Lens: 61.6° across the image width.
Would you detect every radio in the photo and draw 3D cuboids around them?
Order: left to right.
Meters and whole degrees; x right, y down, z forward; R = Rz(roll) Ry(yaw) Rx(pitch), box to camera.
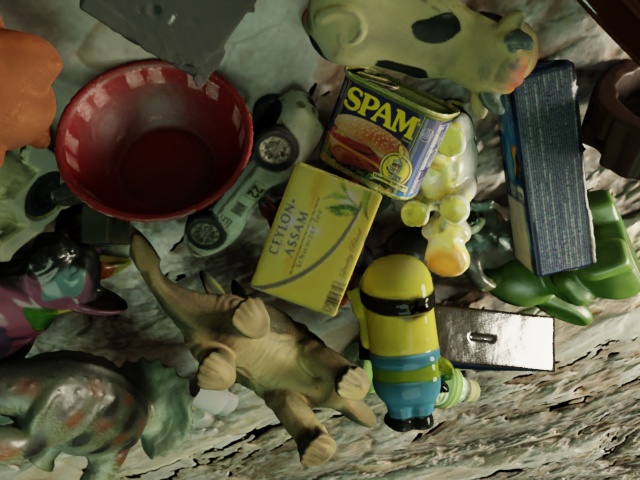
[{"bbox_3d":[0.169,0.127,0.691,0.230,0.073,0.131,9,166,-15],"label":"radio"}]

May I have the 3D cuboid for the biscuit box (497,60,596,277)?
[{"bbox_3d":[0.219,-0.070,0.529,0.063,0.059,0.202,-13,107,2],"label":"biscuit box"}]

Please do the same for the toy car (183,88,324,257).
[{"bbox_3d":[-0.072,-0.061,0.526,0.056,0.074,0.201,28,121,-29],"label":"toy car"}]

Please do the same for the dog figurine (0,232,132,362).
[{"bbox_3d":[-0.316,0.076,0.587,0.219,0.109,0.191,-6,130,-8],"label":"dog figurine"}]

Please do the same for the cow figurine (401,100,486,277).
[{"bbox_3d":[0.128,-0.051,0.545,0.068,0.098,0.167,4,118,29],"label":"cow figurine"}]

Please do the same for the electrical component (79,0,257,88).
[{"bbox_3d":[-0.114,-0.201,0.406,0.134,0.058,0.115,30,115,-25],"label":"electrical component"}]

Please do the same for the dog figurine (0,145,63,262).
[{"bbox_3d":[-0.342,-0.076,0.475,0.191,0.172,0.121,29,94,11],"label":"dog figurine"}]

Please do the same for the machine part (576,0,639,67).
[{"bbox_3d":[0.246,-0.190,0.384,0.201,0.201,0.087,29,124,-30],"label":"machine part"}]

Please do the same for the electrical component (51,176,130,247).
[{"bbox_3d":[-0.210,-0.033,0.512,0.045,0.102,0.078,3,94,3],"label":"electrical component"}]

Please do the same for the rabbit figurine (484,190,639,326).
[{"bbox_3d":[0.294,0.034,0.665,0.170,0.121,0.159,-20,140,32],"label":"rabbit figurine"}]

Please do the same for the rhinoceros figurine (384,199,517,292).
[{"bbox_3d":[0.169,0.000,0.626,0.190,0.073,0.111,-14,120,5],"label":"rhinoceros figurine"}]

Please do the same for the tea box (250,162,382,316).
[{"bbox_3d":[-0.003,-0.008,0.453,0.068,0.169,0.098,21,94,-1],"label":"tea box"}]

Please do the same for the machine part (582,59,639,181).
[{"bbox_3d":[0.332,-0.105,0.490,0.179,0.179,0.056,-5,134,-5],"label":"machine part"}]

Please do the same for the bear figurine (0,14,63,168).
[{"bbox_3d":[-0.227,-0.155,0.363,0.132,0.120,0.195,-21,106,15],"label":"bear figurine"}]

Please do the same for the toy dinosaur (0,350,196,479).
[{"bbox_3d":[-0.271,0.184,0.591,0.192,0.131,0.404,-47,151,-13],"label":"toy dinosaur"}]

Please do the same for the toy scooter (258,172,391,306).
[{"bbox_3d":[-0.001,-0.002,0.590,0.135,0.075,0.183,0,127,-10],"label":"toy scooter"}]

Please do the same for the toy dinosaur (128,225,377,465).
[{"bbox_3d":[-0.036,0.134,0.586,0.105,0.199,0.470,-46,123,-7],"label":"toy dinosaur"}]

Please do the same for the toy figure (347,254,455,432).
[{"bbox_3d":[0.088,0.104,0.553,0.082,0.180,0.089,-4,175,-28],"label":"toy figure"}]

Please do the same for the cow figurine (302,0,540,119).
[{"bbox_3d":[0.085,-0.165,0.430,0.195,0.127,0.085,7,131,-12],"label":"cow figurine"}]
